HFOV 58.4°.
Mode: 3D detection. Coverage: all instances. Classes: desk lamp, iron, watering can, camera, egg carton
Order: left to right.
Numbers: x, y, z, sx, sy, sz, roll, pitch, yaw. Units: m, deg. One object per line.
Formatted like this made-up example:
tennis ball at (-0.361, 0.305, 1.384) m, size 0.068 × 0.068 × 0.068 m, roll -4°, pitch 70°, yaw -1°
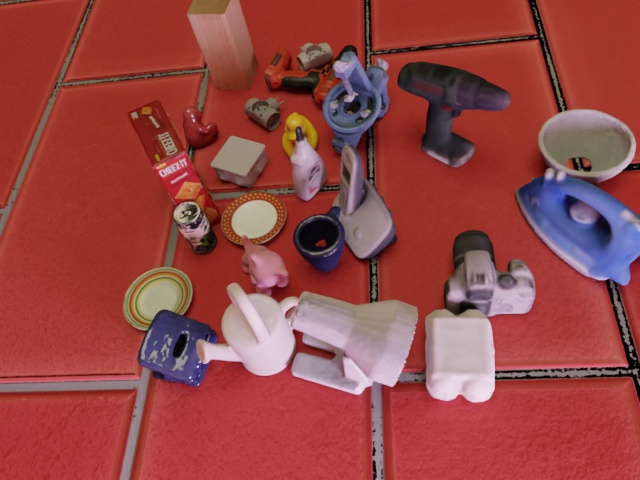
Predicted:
watering can at (-0.109, 0.141, 0.906) m, size 0.100 × 0.194 × 0.173 m, roll 29°, pitch 66°, yaw 25°
desk lamp at (0.044, 0.154, 0.859) m, size 0.202 × 0.214 × 0.118 m, roll 11°, pitch 60°, yaw 16°
egg carton at (0.219, 0.179, 0.899) m, size 0.107 × 0.069 × 0.150 m, roll -1°, pitch 57°, yaw 9°
camera at (0.277, 0.048, 0.956) m, size 0.143 × 0.101 × 0.137 m, roll -2°, pitch 57°, yaw 8°
iron at (0.440, -0.050, 0.967) m, size 0.119 × 0.142 × 0.257 m, roll -38°, pitch 59°, yaw -15°

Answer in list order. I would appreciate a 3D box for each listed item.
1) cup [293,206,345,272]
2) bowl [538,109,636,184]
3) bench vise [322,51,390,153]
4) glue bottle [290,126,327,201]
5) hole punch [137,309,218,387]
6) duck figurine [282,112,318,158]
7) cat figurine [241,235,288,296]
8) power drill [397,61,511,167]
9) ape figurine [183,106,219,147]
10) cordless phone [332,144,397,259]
cup at (0.010, 0.004, 1.035) m, size 0.091 × 0.095 × 0.118 m, roll 19°, pitch 63°, yaw 21°
bowl at (0.490, -0.162, 1.072) m, size 0.167 × 0.075 × 0.167 m, roll -4°, pitch 57°, yaw 7°
bench vise at (0.068, -0.310, 1.154) m, size 0.121 × 0.220 × 0.207 m, roll 5°, pitch 58°, yaw 14°
glue bottle at (-0.028, -0.153, 1.097) m, size 0.037 × 0.173 × 0.078 m, roll 26°, pitch 65°, yaw 24°
hole punch at (-0.237, 0.180, 0.965) m, size 0.101 × 0.091 × 0.109 m, roll 8°, pitch 59°, yaw 15°
duck figurine at (-0.047, -0.230, 1.203) m, size 0.077 × 0.086 × 0.104 m, roll -1°, pitch 57°, yaw 9°
cat figurine at (-0.103, 0.042, 1.016) m, size 0.067 × 0.118 × 0.127 m, roll -32°, pitch 58°, yaw -11°
power drill at (0.250, -0.241, 1.084) m, size 0.229 × 0.209 × 0.076 m, roll 34°, pitch 69°, yaw 27°
ape figurine at (-0.271, -0.255, 1.254) m, size 0.077 × 0.092 × 0.076 m, roll 32°, pitch 68°, yaw 27°
cordless phone at (0.073, -0.069, 1.017) m, size 0.094 × 0.185 × 0.147 m, roll -27°, pitch 57°, yaw -8°
